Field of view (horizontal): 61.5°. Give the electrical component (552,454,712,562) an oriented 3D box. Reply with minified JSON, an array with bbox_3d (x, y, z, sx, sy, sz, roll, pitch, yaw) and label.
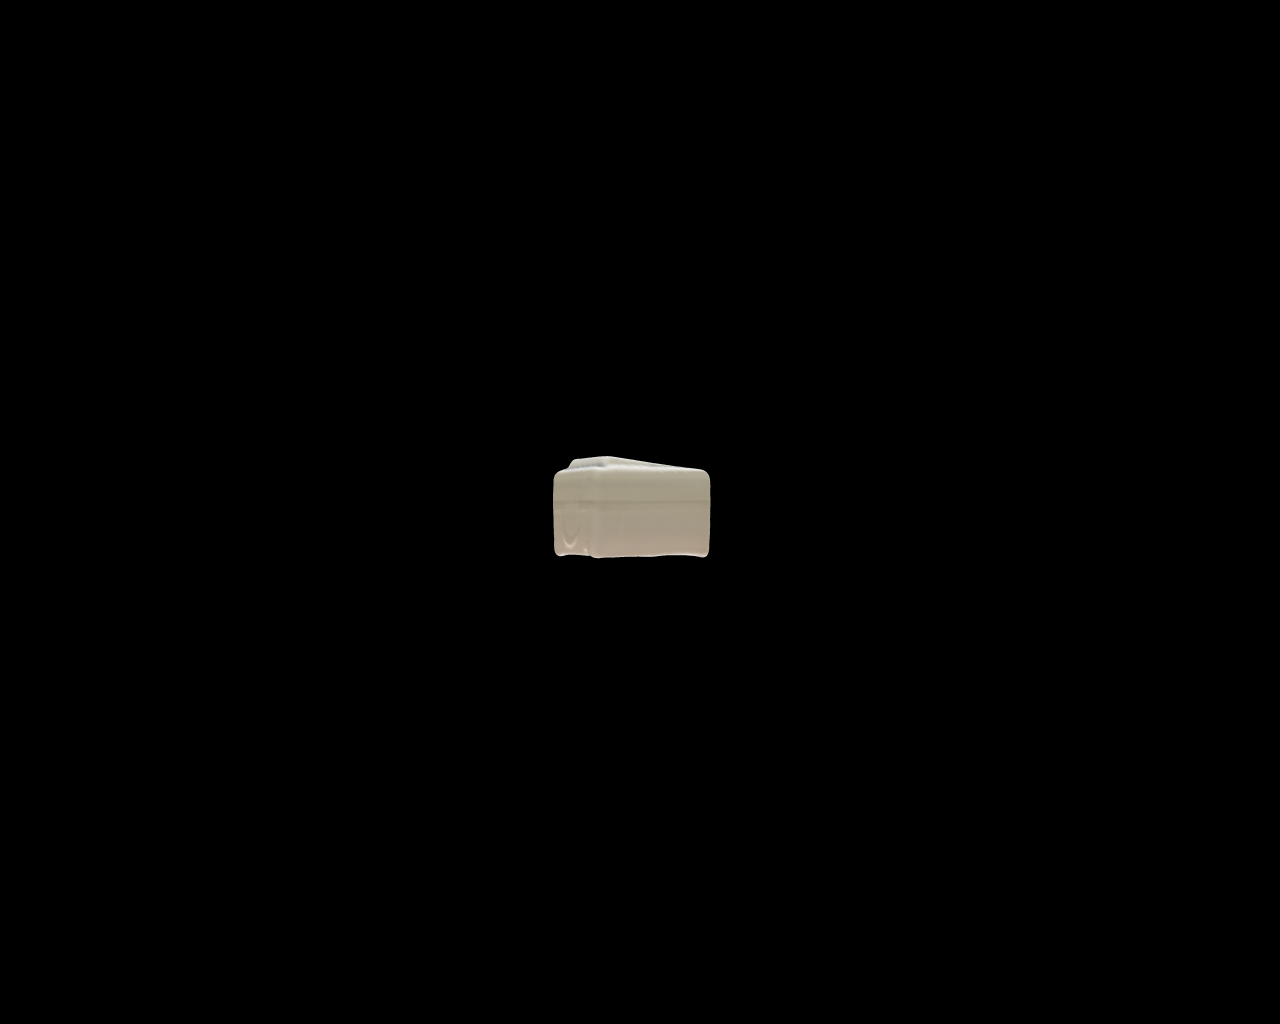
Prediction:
[{"bbox_3d":[0.001,-0.003,0.650,0.096,0.061,0.061,0,0,-28],"label":"electrical component"}]
